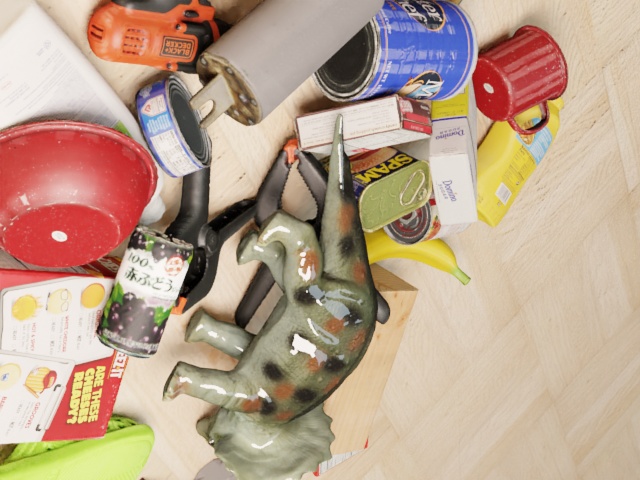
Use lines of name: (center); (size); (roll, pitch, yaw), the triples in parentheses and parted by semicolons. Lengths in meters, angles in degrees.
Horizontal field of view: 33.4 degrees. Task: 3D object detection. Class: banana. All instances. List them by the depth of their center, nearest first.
banana: (0.094, 0.012, 1.223); (0.197, 0.070, 0.037); (8, 122, -38)

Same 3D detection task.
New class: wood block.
wood block: (0.022, 0.132, 1.208); (0.090, 0.091, 0.206); (1, 113, -44)

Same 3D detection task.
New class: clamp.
clamp: (-0.109, -0.001, 1.007); (0.120, 0.039, 0.171); (40, 60, -48)
clamp: (-0.007, 0.001, 1.091); (0.036, 0.164, 0.210); (-75, 167, -68)

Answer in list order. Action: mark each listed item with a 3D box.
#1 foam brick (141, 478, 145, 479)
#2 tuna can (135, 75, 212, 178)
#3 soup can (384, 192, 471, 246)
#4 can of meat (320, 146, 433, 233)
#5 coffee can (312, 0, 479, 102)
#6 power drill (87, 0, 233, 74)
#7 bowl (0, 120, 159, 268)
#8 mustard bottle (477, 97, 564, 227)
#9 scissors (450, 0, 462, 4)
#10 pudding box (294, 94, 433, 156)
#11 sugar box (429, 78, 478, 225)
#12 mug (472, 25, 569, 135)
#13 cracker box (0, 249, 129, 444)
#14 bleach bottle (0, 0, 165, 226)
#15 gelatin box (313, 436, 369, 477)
foam brick: (-0.177, 0.304, 1.151); (0.053, 0.051, 0.078); (-48, 137, -12)
tuna can: (-0.127, -0.098, 0.932); (0.034, 0.086, 0.086); (-20, 136, 11)
soup can: (0.124, -0.034, 1.213); (0.102, 0.069, 0.068); (-11, 122, -51)
can of meat: (0.054, -0.061, 1.128); (0.101, 0.084, 0.057); (-27, 129, -30)
coffee can: (0.073, -0.189, 1.056); (0.140, 0.103, 0.103); (-7, 118, -41)
power drill: (-0.098, -0.232, 0.902); (0.184, 0.057, 0.188); (-4, 115, -47)
bowl: (-0.209, -0.025, 0.859); (0.162, 0.055, 0.162); (-8, 147, -6)
mustard bottle: (0.237, -0.114, 1.290); (0.191, 0.058, 0.096); (-55, 139, -3)
scissors: (0.088, -0.260, 1.094); (0.201, 0.016, 0.096); (-31, 132, -27)
pudding box: (0.044, -0.112, 1.052); (0.089, 0.114, 0.039); (1, 79, -65)
sugar box: (0.143, -0.107, 1.138); (0.176, 0.048, 0.093); (-77, 158, -48)
mug: (0.224, -0.175, 1.213); (0.081, 0.093, 0.117); (-29, 107, -22)
cracker box: (-0.269, 0.091, 0.921); (0.213, 0.072, 0.164); (6, 108, -46)
bleach bottle: (-0.207, -0.087, 0.883); (0.102, 0.068, 0.250); (-44, 140, -8)
gelatin box: (0.020, 0.240, 1.318); (0.089, 0.030, 0.073); (-22, 129, -33)
